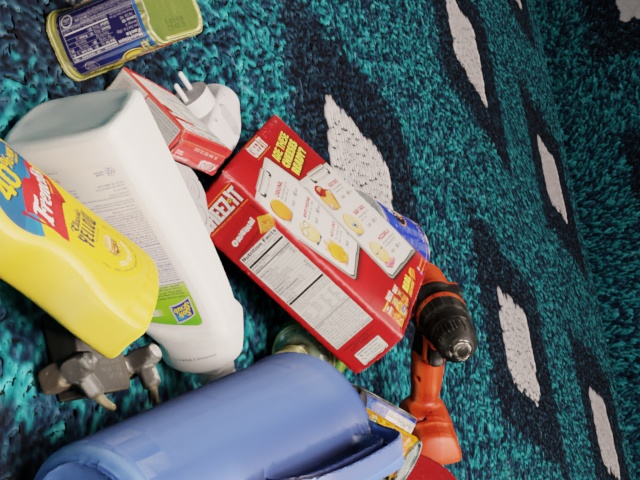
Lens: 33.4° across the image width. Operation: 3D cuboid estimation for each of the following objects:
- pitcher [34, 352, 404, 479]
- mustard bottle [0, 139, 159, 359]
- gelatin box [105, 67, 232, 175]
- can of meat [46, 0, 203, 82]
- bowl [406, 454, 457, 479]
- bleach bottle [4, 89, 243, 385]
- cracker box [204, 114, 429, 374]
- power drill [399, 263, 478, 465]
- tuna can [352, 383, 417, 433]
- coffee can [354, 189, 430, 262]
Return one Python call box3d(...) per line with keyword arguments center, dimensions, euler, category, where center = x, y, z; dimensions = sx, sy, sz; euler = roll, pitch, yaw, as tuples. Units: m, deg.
box3d(center=(-0.064, 0.159, 0.709), dimensions=(0.145, 0.149, 0.242), euler=(45, 25, 19), category="pitcher")
box3d(center=(-0.184, -0.013, 0.651), dimensions=(0.191, 0.058, 0.096), euler=(42, 19, -28), category="mustard bottle")
box3d(center=(-0.124, -0.095, 0.873), dimensions=(0.089, 0.030, 0.073), euler=(45, 11, 24), category="gelatin box")
box3d(center=(-0.151, -0.171, 0.842), dimensions=(0.057, 0.084, 0.102), euler=(69, 22, -11), category="can of meat")
box3d(center=(0.092, 0.258, 1.040), dimensions=(0.162, 0.055, 0.162), euler=(22, 27, -12), category="bowl")
box3d(center=(-0.126, 0.014, 0.777), dimensions=(0.068, 0.103, 0.251), euler=(-67, 144, -47), category="bleach bottle")
box3d(center=(-0.006, 0.001, 0.988), dimensions=(0.213, 0.072, 0.164), euler=(43, 27, -6), category="cracker box")
box3d(center=(0.121, 0.135, 1.107), dimensions=(0.184, 0.057, 0.188), euler=(-105, -164, -68), category="power drill")
box3d(center=(0.054, 0.177, 1.081), dimensions=(0.033, 0.086, 0.086), euler=(-62, 145, -9), category="tuna can")
box3d(center=(0.051, 0.008, 1.176), dimensions=(0.140, 0.103, 0.103), euler=(23, 54, -63), category="coffee can")
